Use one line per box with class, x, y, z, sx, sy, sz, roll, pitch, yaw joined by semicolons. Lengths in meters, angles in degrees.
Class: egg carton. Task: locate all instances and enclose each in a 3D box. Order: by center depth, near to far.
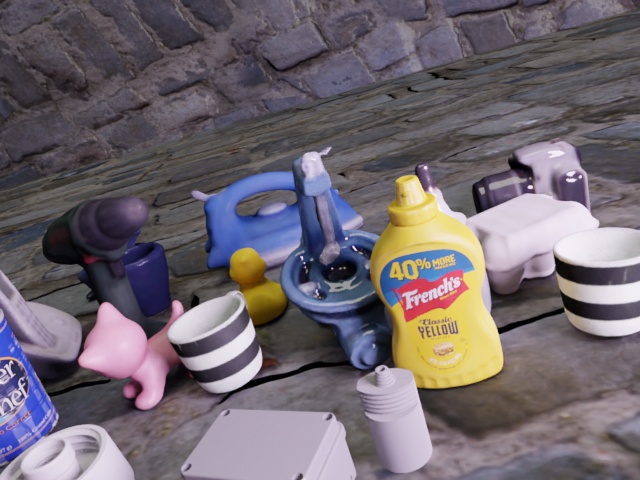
egg carton;0.231;0.000;0.655;0.150;0.069;0.107;-23;22;-16

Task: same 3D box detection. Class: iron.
iron;-0.068;-0.048;0.899;0.258;0.142;0.118;-20;21;-8

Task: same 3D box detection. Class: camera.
camera;0.275;-0.079;0.774;0.136;0.101;0.143;-14;21;8

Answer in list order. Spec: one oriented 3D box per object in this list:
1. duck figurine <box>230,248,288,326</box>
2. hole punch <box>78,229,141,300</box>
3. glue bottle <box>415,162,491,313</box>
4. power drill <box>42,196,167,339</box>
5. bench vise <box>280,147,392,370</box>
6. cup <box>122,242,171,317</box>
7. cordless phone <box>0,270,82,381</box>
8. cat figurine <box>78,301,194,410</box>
duck figurine;-0.087;0.054;0.737;0.077;0.086;0.104;-20;21;-7
hole punch;-0.353;0.037;0.974;0.101;0.091;0.109;-9;22;20
glue bottle;0.122;0.004;0.581;0.078;0.173;0.037;-9;22;19
power drill;-0.254;0.044;0.715;0.228;0.209;0.076;1;27;39
bench vise;-0.004;0.007;0.603;0.122;0.220;0.206;-27;23;-24
cup;-0.264;0.061;0.841;0.092;0.095;0.117;-30;24;-30
cordless phone;-0.391;0.086;0.747;0.094;0.185;0.147;-22;22;-14
cat figurine;-0.195;0.115;0.621;0.128;0.118;0.067;-30;25;-31
